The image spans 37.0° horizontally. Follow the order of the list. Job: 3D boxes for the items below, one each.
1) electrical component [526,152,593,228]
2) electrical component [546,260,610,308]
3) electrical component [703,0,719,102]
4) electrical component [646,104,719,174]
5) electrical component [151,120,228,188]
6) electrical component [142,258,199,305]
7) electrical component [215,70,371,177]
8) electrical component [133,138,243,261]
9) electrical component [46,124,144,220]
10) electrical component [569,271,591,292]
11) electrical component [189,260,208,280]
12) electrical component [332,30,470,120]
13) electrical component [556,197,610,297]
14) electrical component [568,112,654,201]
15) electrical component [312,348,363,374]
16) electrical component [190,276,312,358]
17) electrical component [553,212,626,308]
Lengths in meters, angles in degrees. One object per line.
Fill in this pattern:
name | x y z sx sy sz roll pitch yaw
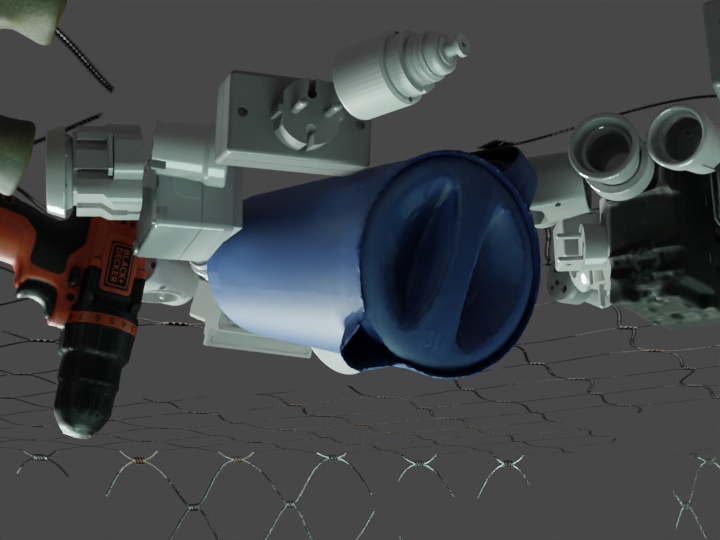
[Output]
electrical component | 0.126 -0.053 0.764 0.077 0.043 0.079 -7 164 20
electrical component | 0.209 0.011 1.008 0.055 0.045 0.045 7 163 -28
electrical component | 0.219 -0.109 0.554 0.066 0.047 0.077 -9 163 26
electrical component | 0.208 -0.081 0.677 0.040 0.040 0.046 -14 167 38
electrical component | -0.105 -0.074 0.673 0.046 0.040 0.040 7 164 -8
electrical component | -0.195 0.005 0.946 0.079 0.044 0.077 -6 164 17
electrical component | -0.032 -0.084 0.600 0.083 0.047 0.076 4 174 -19
electrical component | -0.119 -0.044 0.736 0.061 0.061 0.096 4 164 -20
electrical component | -0.168 -0.062 0.677 0.057 0.058 0.078 0 166 -15
electrical component | 0.217 -0.007 0.944 0.062 0.048 0.048 -7 166 -6
electrical component | -0.129 -0.011 0.913 0.035 0.035 0.061 -7 162 19
electrical component | 0.022 -0.106 0.561 0.078 0.040 0.040 -13 161 37
electrical component | 0.192 -0.018 0.834 0.079 0.077 0.043 -2 165 4
electrical component | 0.163 -0.072 0.694 0.045 0.045 0.055 -9 164 25
electrical component | 0.003 0.034 0.965 0.060 0.108 0.108 -21 156 37
electrical component | -0.097 0.038 1.038 0.121 0.078 0.063 11 -178 -39
electrical component | 0.206 -0.006 0.885 0.083 0.075 0.047 -2 165 1
